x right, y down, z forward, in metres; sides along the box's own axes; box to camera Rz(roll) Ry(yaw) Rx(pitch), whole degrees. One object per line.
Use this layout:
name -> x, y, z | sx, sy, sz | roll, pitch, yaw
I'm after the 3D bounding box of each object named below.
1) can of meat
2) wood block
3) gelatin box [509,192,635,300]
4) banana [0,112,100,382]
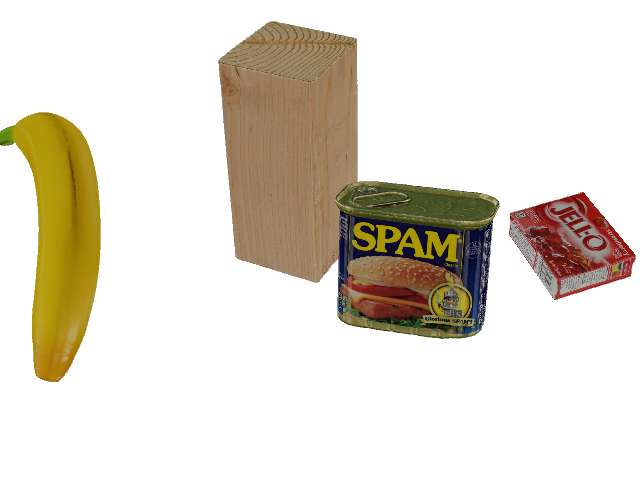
can of meat -> 0.060, 0.013, 0.692 | 0.102, 0.084, 0.057 | 8, 22, 16
wood block -> -0.024, -0.078, 0.956 | 0.091, 0.206, 0.090 | 16, 40, 23
gelatin box -> 0.213, 0.002, 0.911 | 0.073, 0.030, 0.089 | -16, 46, -11
banana -> -0.158, -0.013, 0.640 | 0.037, 0.198, 0.070 | 11, -45, -35
